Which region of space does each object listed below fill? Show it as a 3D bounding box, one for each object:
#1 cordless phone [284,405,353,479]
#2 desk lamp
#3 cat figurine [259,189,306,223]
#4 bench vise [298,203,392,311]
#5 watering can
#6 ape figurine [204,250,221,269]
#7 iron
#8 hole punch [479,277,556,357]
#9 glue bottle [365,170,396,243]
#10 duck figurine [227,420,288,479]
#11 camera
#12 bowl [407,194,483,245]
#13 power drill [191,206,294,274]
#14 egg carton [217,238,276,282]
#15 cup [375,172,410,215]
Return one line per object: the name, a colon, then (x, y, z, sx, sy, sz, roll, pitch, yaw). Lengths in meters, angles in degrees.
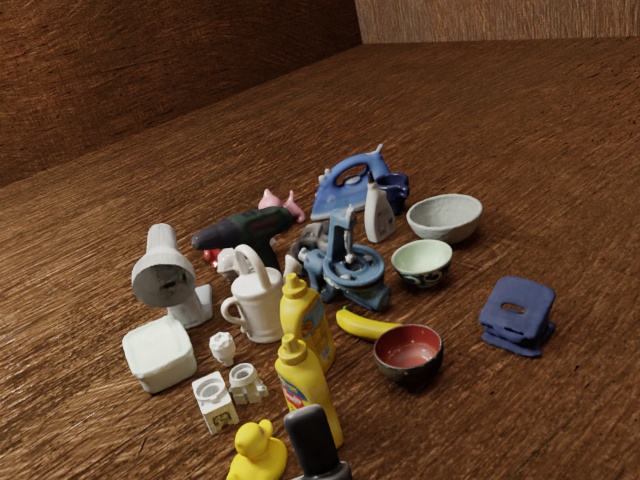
cordless phone: (-0.038, 0.285, 0.715, 0.148, 0.185, 0.094, -19, 28, -10)
desk lamp: (-0.305, 0.084, 1.186, 0.118, 0.214, 0.203, -16, 27, -4)
cat figurine: (-0.110, -0.085, 1.515, 0.128, 0.118, 0.067, -32, 32, -31)
bench vise: (0.029, 0.033, 1.117, 0.206, 0.220, 0.122, 0, 31, 25)
watering can: (-0.113, 0.090, 1.106, 0.100, 0.194, 0.173, 7, 34, 35)
ape figurine: (-0.253, 0.013, 1.429, 0.077, 0.092, 0.076, -10, 28, 9)
iron: (0.079, -0.156, 1.534, 0.259, 0.142, 0.118, -22, 28, -15)
hole punch: (0.327, 0.124, 0.946, 0.108, 0.091, 0.101, 15, 39, 43)
glue bottle: (0.132, -0.083, 1.337, 0.078, 0.173, 0.037, -32, 32, -30)
duck figurine: (-0.097, 0.304, 0.815, 0.077, 0.086, 0.105, 8, 35, 36)
camera: (0.012, 0.005, 1.309, 0.143, 0.101, 0.137, -5, 29, 17)
bowl: (0.283, -0.036, 1.285, 0.167, 0.075, 0.167, -11, 28, 6)
power drill: (-0.144, 0.033, 1.211, 0.230, 0.209, 0.075, -33, 33, -31)
egg carton: (-0.174, 0.038, 1.368, 0.107, 0.069, 0.150, 0, 31, 25)
cup: (0.192, -0.109, 1.442, 0.092, 0.095, 0.117, -26, 30, -21)
